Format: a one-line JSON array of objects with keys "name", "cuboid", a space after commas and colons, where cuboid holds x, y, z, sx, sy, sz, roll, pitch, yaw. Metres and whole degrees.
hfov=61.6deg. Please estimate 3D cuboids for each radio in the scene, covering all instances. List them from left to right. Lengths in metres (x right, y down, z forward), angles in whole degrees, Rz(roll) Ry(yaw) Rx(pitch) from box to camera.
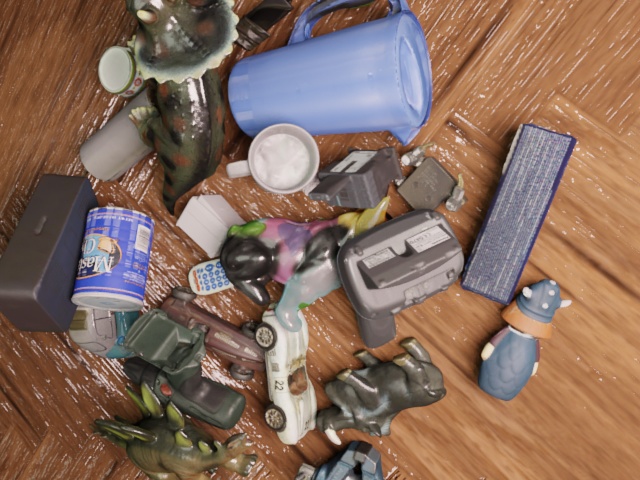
[{"name": "radio", "cuboid": [-0.407, 0.021, 0.826, 0.073, 0.230, 0.131, 4, 142, 0]}]

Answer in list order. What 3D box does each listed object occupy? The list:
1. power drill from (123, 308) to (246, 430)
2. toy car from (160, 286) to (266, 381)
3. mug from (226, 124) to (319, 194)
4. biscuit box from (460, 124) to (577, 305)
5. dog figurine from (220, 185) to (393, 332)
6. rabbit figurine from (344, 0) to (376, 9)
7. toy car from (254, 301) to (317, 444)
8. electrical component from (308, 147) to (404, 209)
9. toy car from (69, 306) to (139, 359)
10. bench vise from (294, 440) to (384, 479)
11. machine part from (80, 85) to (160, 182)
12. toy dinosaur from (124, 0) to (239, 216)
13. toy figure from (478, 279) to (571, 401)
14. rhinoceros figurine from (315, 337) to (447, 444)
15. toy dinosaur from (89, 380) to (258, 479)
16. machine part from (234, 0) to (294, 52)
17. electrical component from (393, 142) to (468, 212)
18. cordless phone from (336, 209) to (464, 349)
[{"name": "power drill", "cuboid": [-0.226, 0.194, 0.803, 0.232, 0.086, 0.207, 22, 138, 17]}, {"name": "toy car", "cuboid": [-0.167, 0.145, 0.830, 0.202, 0.053, 0.089, 25, 102, 22]}, {"name": "mug", "cuboid": [-0.059, -0.091, 0.664, 0.110, 0.107, 0.080, -18, 94, -5]}, {"name": "biscuit box", "cuboid": [0.227, -0.028, 0.622, 0.063, 0.059, 0.202, 23, 104, 20]}, {"name": "dog figurine", "cuboid": [-0.001, -0.002, 0.701, 0.191, 0.108, 0.219, 41, 108, -6]}, {"name": "rabbit figurine", "cuboid": [0.075, -0.380, 0.620, 0.170, 0.159, 0.121, -18, 78, 10]}, {"name": "toy car", "cuboid": [-0.045, 0.185, 0.764, 0.056, 0.073, 0.201, -4, 94, 29]}, {"name": "electrical component", "cuboid": [0.038, -0.065, 0.634, 0.075, 0.119, 0.047, 4, 128, 37]}, {"name": "toy car", "cuboid": [-0.360, 0.128, 0.890, 0.109, 0.103, 0.161, -3, 96, 24]}, {"name": "bench vise", "cuboid": [0.050, 0.403, 0.708, 0.224, 0.129, 0.240, 20, 85, 3]}, {"name": "machine part", "cuboid": [-0.295, -0.164, 0.842, 0.243, 0.079, 0.079, -31, 83, 25]}, {"name": "toy dinosaur", "cuboid": [-0.174, -0.159, 0.690, 0.192, 0.131, 0.404, -123, 27, -48]}, {"name": "toy figure", "cuboid": [0.235, 0.113, 0.635, 0.058, 0.064, 0.154, 37, 109, 56]}, {"name": "rhinoceros figurine", "cuboid": [0.075, 0.205, 0.717, 0.190, 0.073, 0.112, -29, 94, 23]}, {"name": "toy dinosaur", "cuboid": [-0.242, 0.310, 0.821, 0.198, 0.105, 0.471, 50, 137, -10]}, {"name": "machine part", "cuboid": [-0.079, -0.285, 0.702, 0.084, 0.139, 0.039, -21, 118, 22]}, {"name": "electrical component", "cuboid": [0.135, -0.072, 0.668, 0.078, 0.045, 0.102, -39, 79, 22]}, {"name": "cordless phone", "cuboid": [0.105, 0.063, 0.667, 0.147, 0.184, 0.089, -24, 46, -11]}]
